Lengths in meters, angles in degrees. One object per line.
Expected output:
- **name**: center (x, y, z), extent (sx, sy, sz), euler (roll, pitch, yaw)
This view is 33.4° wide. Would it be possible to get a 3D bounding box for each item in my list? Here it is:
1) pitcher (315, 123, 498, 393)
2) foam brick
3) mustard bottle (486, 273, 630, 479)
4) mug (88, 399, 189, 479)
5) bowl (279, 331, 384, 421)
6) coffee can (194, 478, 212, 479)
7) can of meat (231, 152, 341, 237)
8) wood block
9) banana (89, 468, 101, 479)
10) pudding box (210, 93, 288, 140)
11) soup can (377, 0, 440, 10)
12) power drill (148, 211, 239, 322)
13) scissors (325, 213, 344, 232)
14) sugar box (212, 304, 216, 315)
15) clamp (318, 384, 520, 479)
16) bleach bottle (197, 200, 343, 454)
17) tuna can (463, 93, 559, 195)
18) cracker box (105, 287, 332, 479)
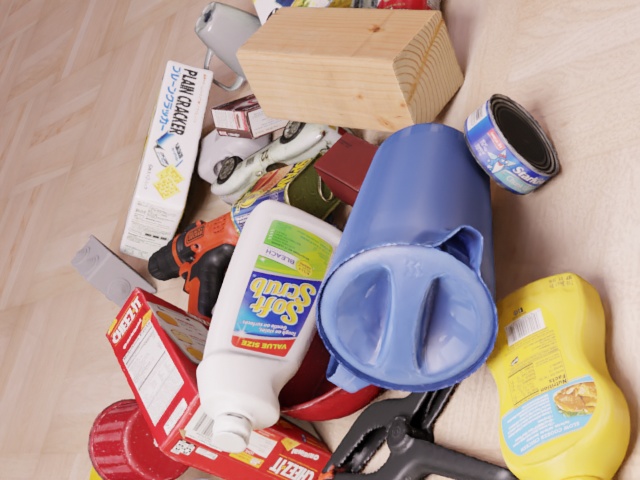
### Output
- **pitcher**: center (0.074, 0.008, 0.874), extent (0.149, 0.145, 0.242), euler (-8, 29, 16)
- **foam brick**: center (0.043, -0.064, 1.069), extent (0.053, 0.051, 0.078), euler (-46, 42, -9)
- **mustard bottle**: center (0.172, 0.122, 0.765), extent (0.096, 0.058, 0.191), euler (-33, 42, 30)
- **mug**: center (-0.164, 0.202, 1.073), extent (0.082, 0.117, 0.093), euler (-21, 76, 56)
- **bowl**: center (0.016, 0.110, 0.964), extent (0.162, 0.055, 0.162), euler (-30, 26, 16)
- **coffee can**: center (-0.151, 0.292, 1.039), extent (0.141, 0.102, 0.102), euler (-23, 48, 45)
- **can of meat**: center (-0.035, -0.041, 1.117), extent (0.084, 0.057, 0.102), euler (-16, 22, 36)
- **wood block**: center (0.028, -0.177, 1.090), extent (0.206, 0.090, 0.090), euler (12, 51, 40)
- **banana**: center (-0.271, 0.297, 1.230), extent (0.198, 0.069, 0.037), euler (-35, 12, 46)
- **pudding box**: center (-0.058, -0.154, 1.254), extent (0.113, 0.039, 0.090), euler (-26, 20, -27)
- **soup can**: center (0.094, -0.243, 1.143), extent (0.069, 0.068, 0.102), euler (-24, 47, 44)
- **power drill**: center (-0.157, 0.067, 1.260), extent (0.185, 0.057, 0.187), euler (-26, 47, 42)
- **scissors**: center (-0.007, 0.001, 1.083), extent (0.096, 0.016, 0.202), euler (-30, 19, -6)
- **sugar box**: center (-0.044, 0.071, 1.114), extent (0.093, 0.048, 0.176), euler (-60, 29, -1)
- **clamp**: center (0.079, 0.154, 0.888), extent (0.210, 0.036, 0.164), euler (-31, 43, 38)
- **bleach bottle**: center (-0.045, 0.079, 0.937), extent (0.068, 0.102, 0.250), euler (-52, 17, 42)
- **tuna can**: center (0.162, -0.081, 0.907), extent (0.034, 0.086, 0.086), euler (-40, 38, 32)
- **cracker box**: center (-0.103, 0.148, 1.025), extent (0.072, 0.164, 0.214), euler (-55, 33, 6)
